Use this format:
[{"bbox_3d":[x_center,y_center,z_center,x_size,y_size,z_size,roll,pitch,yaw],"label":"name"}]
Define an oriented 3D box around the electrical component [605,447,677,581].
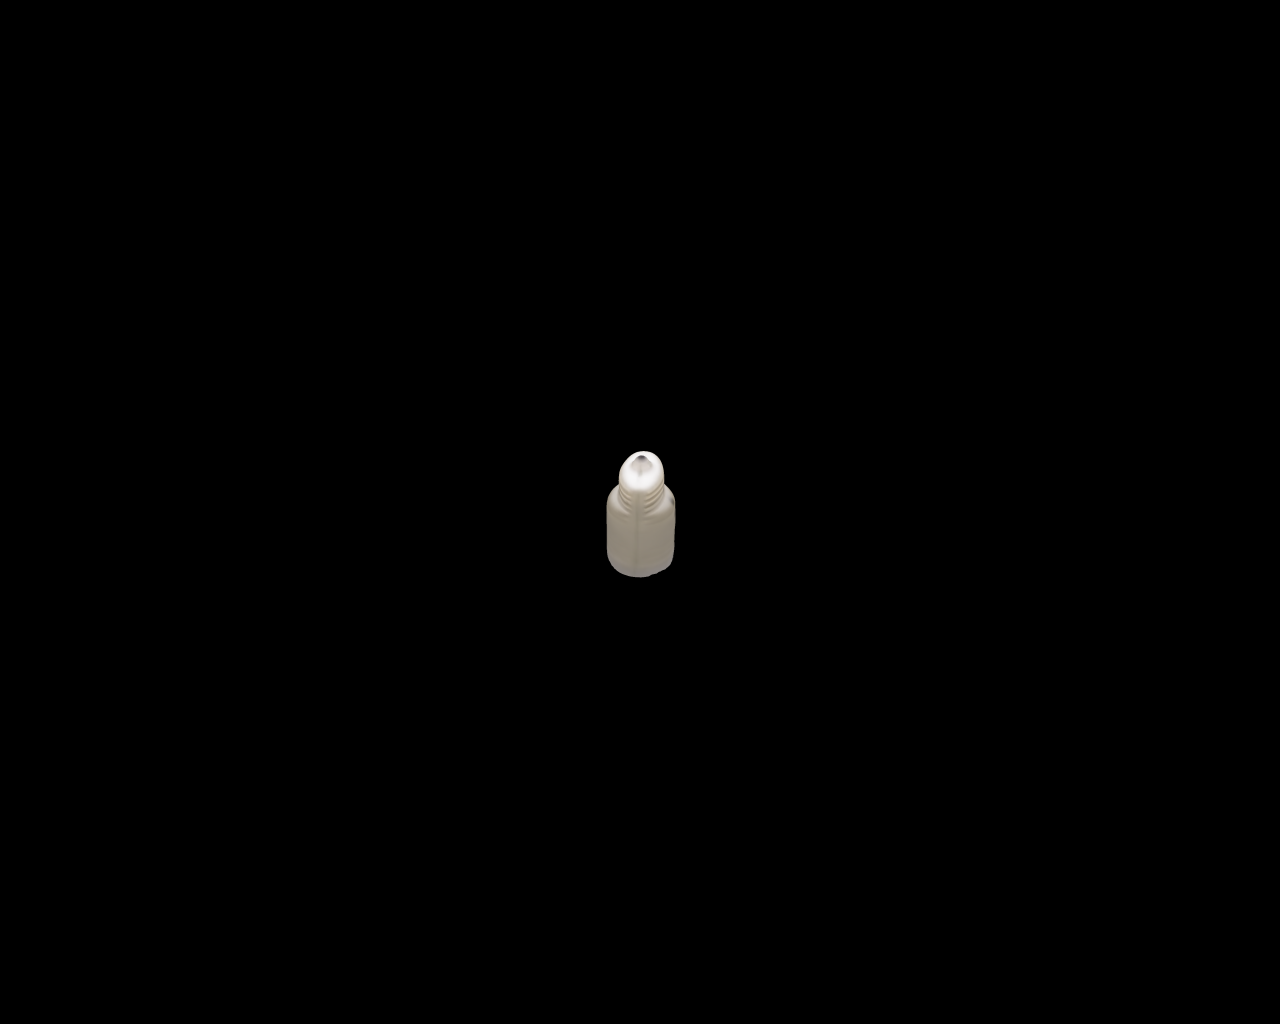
[{"bbox_3d":[0.001,-0.003,0.650,0.043,0.080,0.043,0,39,0],"label":"electrical component"}]
